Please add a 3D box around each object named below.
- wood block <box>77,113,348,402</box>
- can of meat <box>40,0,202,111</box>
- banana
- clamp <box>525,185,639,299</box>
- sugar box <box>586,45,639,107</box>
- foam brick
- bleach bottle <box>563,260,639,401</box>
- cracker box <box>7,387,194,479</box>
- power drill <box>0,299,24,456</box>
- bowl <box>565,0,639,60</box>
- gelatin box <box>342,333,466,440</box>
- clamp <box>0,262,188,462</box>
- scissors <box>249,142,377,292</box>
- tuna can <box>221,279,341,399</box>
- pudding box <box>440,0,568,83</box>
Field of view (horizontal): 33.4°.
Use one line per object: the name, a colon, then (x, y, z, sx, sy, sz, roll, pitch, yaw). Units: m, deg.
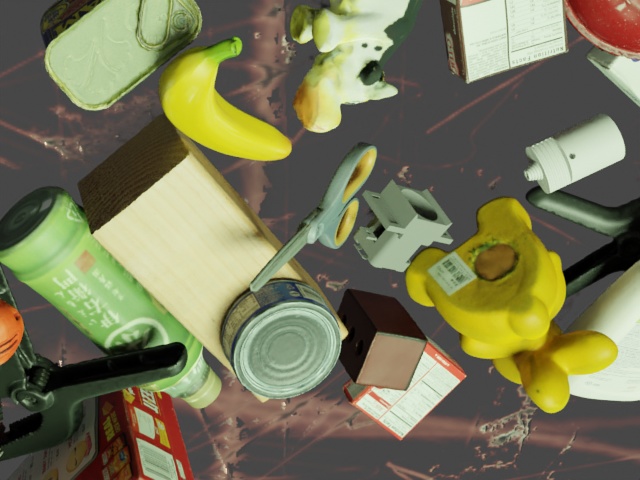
wood block: (-0.080, 0.016, 0.815, 0.090, 0.091, 0.206, -39, 122, 3)
can of meat: (-0.137, -0.145, 0.713, 0.102, 0.084, 0.057, -38, 122, 2)
banana: (-0.070, -0.089, 0.745, 0.070, 0.197, 0.037, 5, 78, 9)
clamp: (0.265, 0.007, 0.940, 0.171, 0.039, 0.120, 3, 129, 9)
sugar box: (0.312, -0.189, 0.875, 0.093, 0.048, 0.176, 32, 101, -31)
foam brick: (0.047, 0.084, 0.905, 0.051, 0.078, 0.053, 12, 110, -24)
bleach bottle: (0.296, 0.057, 0.916, 0.102, 0.068, 0.251, 5, 146, -15)
cracker box: (-0.194, 0.226, 0.841, 0.072, 0.164, 0.214, 36, 100, -29)
power drill: (-0.293, 0.083, 0.759, 0.057, 0.185, 0.188, -43, 153, -46)
bowl: (0.259, -0.215, 0.804, 0.162, 0.055, 0.162, 0, 105, 1)
gelatin box: (0.076, 0.128, 0.967, 0.089, 0.030, 0.073, -45, 123, 8)
clamp: (-0.203, 0.108, 0.804, 0.164, 0.036, 0.210, 24, 130, -11)
scissors: (-0.005, 0.001, 0.806, 0.016, 0.201, 0.096, 23, 139, 15)
tuna can: (-0.028, 0.074, 0.789, 0.086, 0.034, 0.086, -9, 119, -17)
pudding box: (0.140, -0.187, 0.819, 0.090, 0.039, 0.113, -18, 123, -10)
